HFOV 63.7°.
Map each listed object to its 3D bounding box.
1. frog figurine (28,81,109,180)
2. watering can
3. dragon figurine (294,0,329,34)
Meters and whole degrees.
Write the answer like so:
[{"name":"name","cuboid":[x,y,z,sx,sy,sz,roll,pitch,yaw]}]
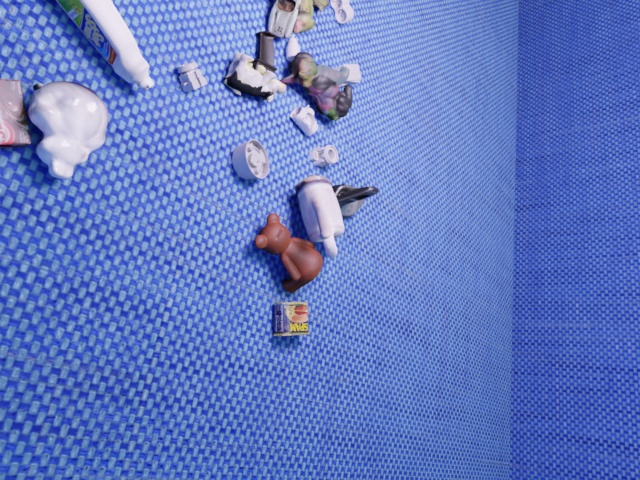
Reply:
[{"name":"frog figurine","cuboid":[-0.447,-0.193,0.908,0.135,0.122,0.162,48,35,-59]},{"name":"watering can","cuboid":[0.004,-0.068,1.346,0.344,0.104,0.226,75,-1,-80]},{"name":"dragon figurine","cuboid":[-0.036,-0.811,1.558,0.239,0.122,0.417,44,52,-59]}]
